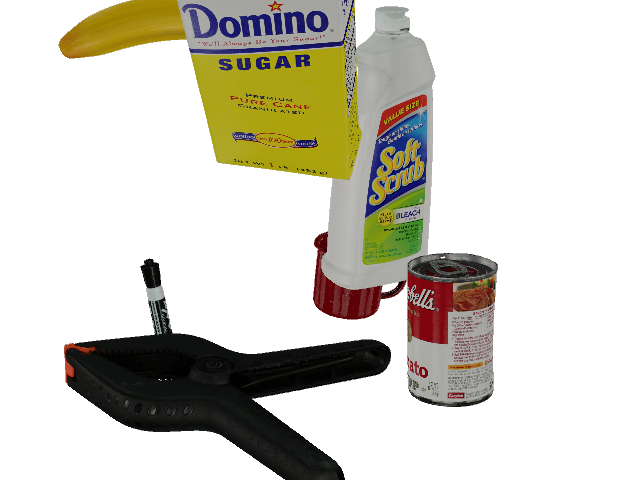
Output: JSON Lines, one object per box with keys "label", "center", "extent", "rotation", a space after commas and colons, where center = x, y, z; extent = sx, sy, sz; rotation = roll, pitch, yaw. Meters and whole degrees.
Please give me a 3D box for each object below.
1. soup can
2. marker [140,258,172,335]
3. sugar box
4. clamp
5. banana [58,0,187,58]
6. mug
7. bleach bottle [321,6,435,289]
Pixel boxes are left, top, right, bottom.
{"label": "soup can", "center": [0.100, 0.067, 0.814], "extent": [0.068, 0.102, 0.068], "rotation": [-1, 15, 0]}
{"label": "marker", "center": [-0.167, 0.077, 1.108], "extent": [0.020, 0.121, 0.020], "rotation": [-9, 15, 2]}
{"label": "sugar box", "center": [-0.026, -0.104, 0.626], "extent": [0.093, 0.048, 0.176], "rotation": [7, -27, 9]}
{"label": "clamp", "center": [-0.060, 0.091, 0.682], "extent": [0.210, 0.036, 0.164], "rotation": [11, 23, 17]}
{"label": "banana", "center": [-0.117, -0.177, 0.899], "extent": [0.198, 0.069, 0.037], "rotation": [5, -34, -1]}
{"label": "mug", "center": [0.047, 0.043, 1.283], "extent": [0.117, 0.081, 0.093], "rotation": [2, 23, -10]}
{"label": "bleach bottle", "center": [0.054, -0.085, 0.979], "extent": [0.102, 0.251, 0.068], "rotation": [-10, 24, -26]}
